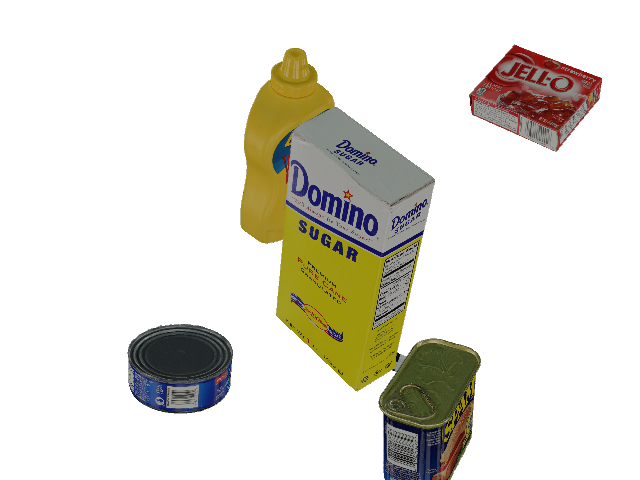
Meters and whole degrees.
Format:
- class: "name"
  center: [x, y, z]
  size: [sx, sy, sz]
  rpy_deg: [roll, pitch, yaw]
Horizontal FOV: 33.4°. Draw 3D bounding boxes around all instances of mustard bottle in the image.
- class: "mustard bottle"
  center: [-0.028, -0.092, 0.977]
  size: [0.058, 0.192, 0.096]
  rpy_deg: [36, 51, 28]

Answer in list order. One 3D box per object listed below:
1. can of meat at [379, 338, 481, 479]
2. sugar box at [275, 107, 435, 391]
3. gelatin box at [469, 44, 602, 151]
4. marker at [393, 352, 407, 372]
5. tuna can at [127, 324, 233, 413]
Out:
- class: "can of meat"
  center: [0.087, 0.143, 0.853]
  size: [0.057, 0.084, 0.102]
  rpy_deg: [14, 36, 23]
- class: "sugar box"
  center: [0.017, 0.010, 0.708]
  size: [0.048, 0.176, 0.093]
  rpy_deg: [-31, 54, -30]
- class: "gelatin box"
  center: [0.185, -0.125, 0.922]
  size: [0.089, 0.073, 0.030]
  rpy_deg: [29, -28, 27]
- class: "marker"
  center: [0.035, 0.107, 1.076]
  size: [0.121, 0.020, 0.020]
  rpy_deg: [21, 1, 4]
- class: "tuna can"
  center: [-0.115, 0.105, 0.879]
  size: [0.086, 0.034, 0.086]
  rpy_deg: [4, 27, -2]
